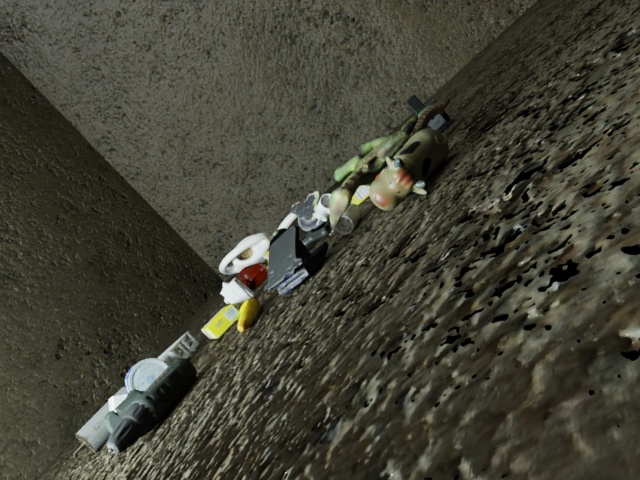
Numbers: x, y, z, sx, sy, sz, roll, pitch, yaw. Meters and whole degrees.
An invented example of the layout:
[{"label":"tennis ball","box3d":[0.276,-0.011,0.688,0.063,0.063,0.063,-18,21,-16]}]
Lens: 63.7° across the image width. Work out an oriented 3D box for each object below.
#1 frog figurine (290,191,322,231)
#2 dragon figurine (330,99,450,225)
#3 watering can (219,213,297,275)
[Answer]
[{"label":"frog figurine","box3d":[0.005,-0.082,1.633,0.136,0.125,0.158,-50,-33,16]},{"label":"dragon figurine","box3d":[0.155,-0.187,1.063,0.412,0.122,0.242,-46,3,-5]},{"label":"watering can","box3d":[-0.197,0.025,1.836,0.349,0.105,0.221,-34,-21,-6]}]
